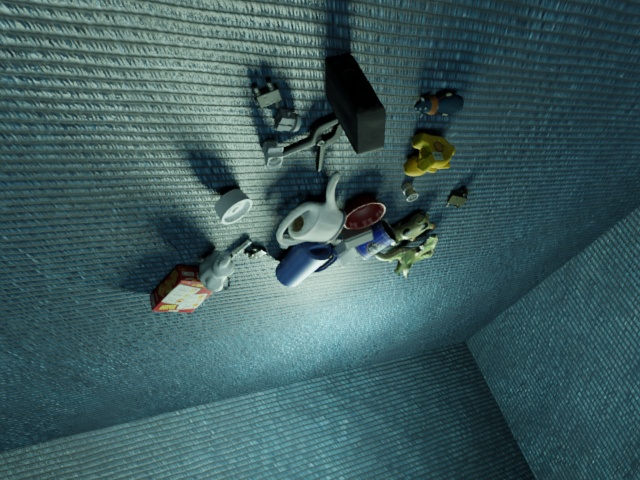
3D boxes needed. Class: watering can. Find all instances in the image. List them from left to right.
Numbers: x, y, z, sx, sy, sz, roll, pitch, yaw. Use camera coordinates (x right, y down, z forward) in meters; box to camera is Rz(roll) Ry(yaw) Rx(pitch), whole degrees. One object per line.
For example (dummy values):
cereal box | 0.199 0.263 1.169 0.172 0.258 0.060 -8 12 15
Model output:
watering can | 0.005 -0.086 1.701 0.223 0.106 0.342 12 -47 -47

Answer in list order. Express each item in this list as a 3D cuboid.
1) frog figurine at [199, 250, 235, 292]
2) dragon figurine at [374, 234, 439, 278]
frog figurine | -0.348 0.101 1.726 0.122 0.139 0.157 14 -15 -5
dragon figurine | 0.388 0.041 2.184 0.241 0.124 0.407 -38 -23 12
